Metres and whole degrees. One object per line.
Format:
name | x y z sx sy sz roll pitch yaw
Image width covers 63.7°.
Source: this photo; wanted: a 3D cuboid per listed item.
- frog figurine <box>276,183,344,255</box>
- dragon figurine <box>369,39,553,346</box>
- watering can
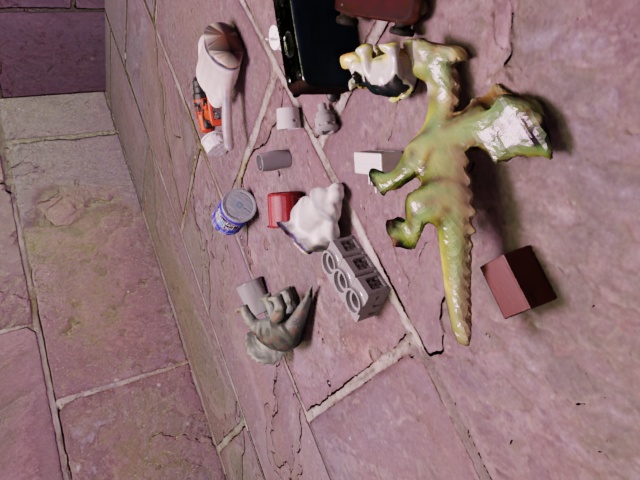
frog figurine | 0.003 -0.055 1.097 0.158 0.121 0.140 -51 37 12
dragon figurine | 0.195 -0.091 0.685 0.238 0.122 0.417 -44 57 48
watering can | -0.269 -0.438 1.412 0.220 0.104 0.352 -50 56 56
